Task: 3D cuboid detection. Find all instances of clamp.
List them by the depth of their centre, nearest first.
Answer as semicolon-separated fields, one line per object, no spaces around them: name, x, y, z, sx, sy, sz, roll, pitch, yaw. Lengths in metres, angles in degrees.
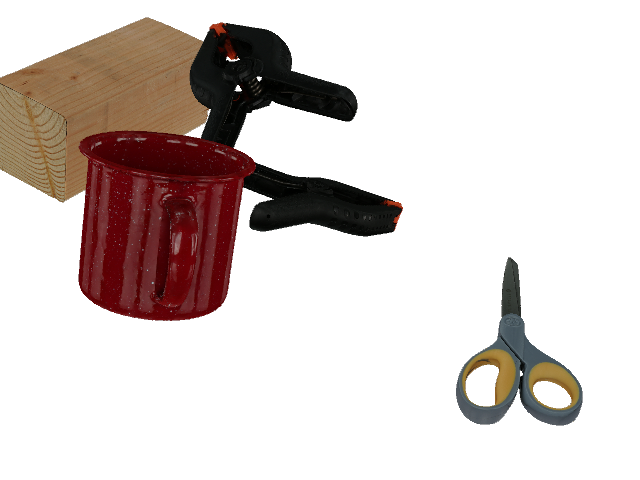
clamp;-0.042;-0.114;0.781;0.120;0.039;0.171;-15;44;0
clamp;-0.008;-0.034;1.004;0.209;0.036;0.165;12;20;-25

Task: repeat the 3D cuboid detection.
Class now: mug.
mug;-0.082;-0.004;0.563;0.093;0.081;0.117;2;19;-21

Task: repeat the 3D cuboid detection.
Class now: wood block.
wood block;-0.201;-0.129;1.009;0.090;0.091;0.205;27;38;21

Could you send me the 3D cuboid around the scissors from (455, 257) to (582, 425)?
scissors;0.160;0.075;0.800;0.096;0.016;0.201;16;35;19
